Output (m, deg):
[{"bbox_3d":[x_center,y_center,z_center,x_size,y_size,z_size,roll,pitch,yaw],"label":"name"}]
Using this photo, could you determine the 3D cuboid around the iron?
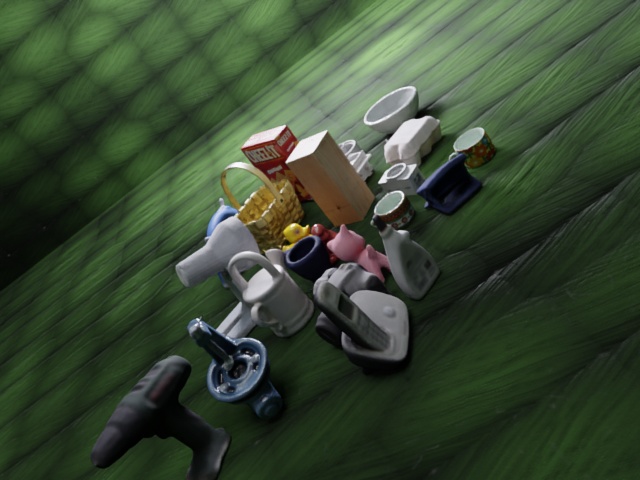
[{"bbox_3d":[-0.255,0.001,1.546,0.118,0.142,0.258,-25,29,25],"label":"iron"}]

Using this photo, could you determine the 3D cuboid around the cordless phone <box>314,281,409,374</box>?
[{"bbox_3d":[0.063,0.112,0.916,0.094,0.185,0.147,-26,29,24],"label":"cordless phone"}]

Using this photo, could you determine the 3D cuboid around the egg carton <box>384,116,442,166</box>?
[{"bbox_3d":[0.227,-0.239,1.398,0.107,0.069,0.150,2,47,53],"label":"egg carton"}]

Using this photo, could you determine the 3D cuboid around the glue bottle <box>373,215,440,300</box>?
[{"bbox_3d":[0.139,0.020,0.978,0.078,0.173,0.037,-49,28,-20],"label":"glue bottle"}]

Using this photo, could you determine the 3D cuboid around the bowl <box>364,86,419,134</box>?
[{"bbox_3d":[0.209,-0.347,1.586,0.167,0.075,0.167,-30,28,18],"label":"bowl"}]

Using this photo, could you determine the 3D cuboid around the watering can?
[{"bbox_3d":[-0.106,0.092,1.151,0.101,0.194,0.172,-33,27,12],"label":"watering can"}]

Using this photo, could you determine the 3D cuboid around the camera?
[{"bbox_3d":[0.035,0.115,1.042,0.142,0.101,0.137,-1,44,51],"label":"camera"}]

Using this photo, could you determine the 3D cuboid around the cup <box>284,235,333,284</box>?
[{"bbox_3d":[-0.022,0.053,1.219,0.117,0.095,0.092,-6,41,48],"label":"cup"}]

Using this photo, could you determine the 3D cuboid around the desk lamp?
[{"bbox_3d":[-0.200,0.086,1.259,0.203,0.214,0.117,-49,28,-21],"label":"desk lamp"}]

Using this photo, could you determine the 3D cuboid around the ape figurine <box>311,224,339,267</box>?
[{"bbox_3d":[0.012,0.004,1.258,0.077,0.092,0.076,-26,29,23],"label":"ape figurine"}]

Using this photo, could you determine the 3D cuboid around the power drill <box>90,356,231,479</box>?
[{"bbox_3d":[-0.252,0.319,0.958,0.075,0.209,0.229,-23,30,29],"label":"power drill"}]

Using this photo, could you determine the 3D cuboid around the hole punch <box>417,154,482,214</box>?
[{"bbox_3d":[0.248,-0.119,1.155,0.109,0.091,0.100,-41,26,-6],"label":"hole punch"}]

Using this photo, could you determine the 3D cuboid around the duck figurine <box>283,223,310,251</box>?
[{"bbox_3d":[-0.052,0.001,1.351,0.104,0.086,0.077,-25,29,25],"label":"duck figurine"}]

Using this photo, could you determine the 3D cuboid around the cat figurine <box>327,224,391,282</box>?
[{"bbox_3d":[0.075,0.022,1.120,0.067,0.118,0.127,-47,27,-16],"label":"cat figurine"}]

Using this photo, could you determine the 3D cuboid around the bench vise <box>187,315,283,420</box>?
[{"bbox_3d":[-0.175,0.212,1.019,0.206,0.220,0.122,3,48,53],"label":"bench vise"}]
